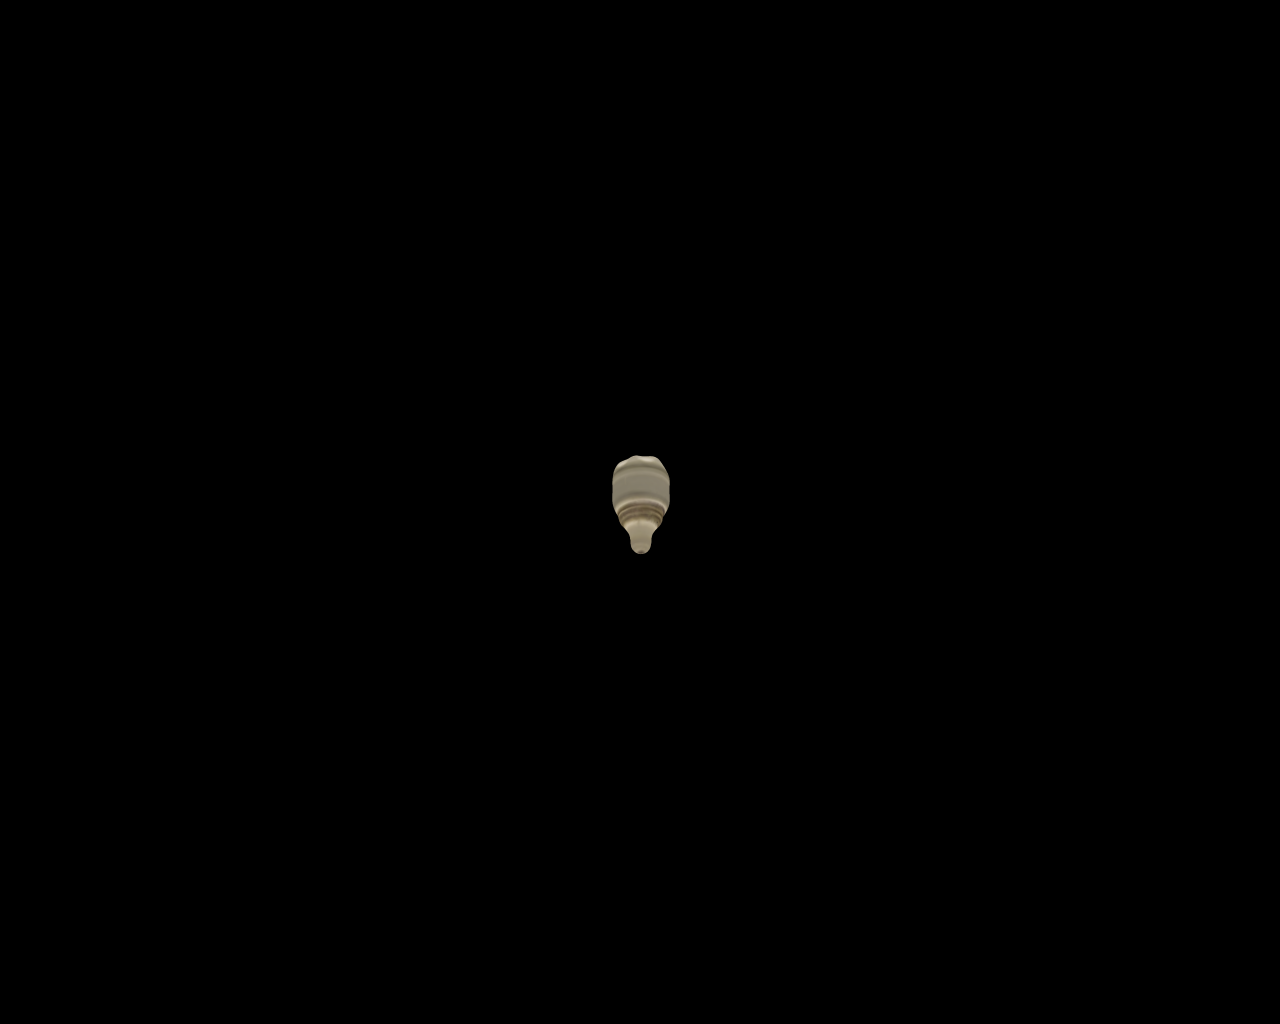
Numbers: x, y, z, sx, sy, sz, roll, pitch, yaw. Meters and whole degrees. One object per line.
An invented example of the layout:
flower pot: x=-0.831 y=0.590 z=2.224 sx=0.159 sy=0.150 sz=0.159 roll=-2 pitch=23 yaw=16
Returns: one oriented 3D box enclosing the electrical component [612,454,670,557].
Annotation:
electrical component: x=0.001 y=-0.003 z=0.650 sx=0.035 sy=0.061 sz=0.035 roll=0 pitch=-28 yaw=0
